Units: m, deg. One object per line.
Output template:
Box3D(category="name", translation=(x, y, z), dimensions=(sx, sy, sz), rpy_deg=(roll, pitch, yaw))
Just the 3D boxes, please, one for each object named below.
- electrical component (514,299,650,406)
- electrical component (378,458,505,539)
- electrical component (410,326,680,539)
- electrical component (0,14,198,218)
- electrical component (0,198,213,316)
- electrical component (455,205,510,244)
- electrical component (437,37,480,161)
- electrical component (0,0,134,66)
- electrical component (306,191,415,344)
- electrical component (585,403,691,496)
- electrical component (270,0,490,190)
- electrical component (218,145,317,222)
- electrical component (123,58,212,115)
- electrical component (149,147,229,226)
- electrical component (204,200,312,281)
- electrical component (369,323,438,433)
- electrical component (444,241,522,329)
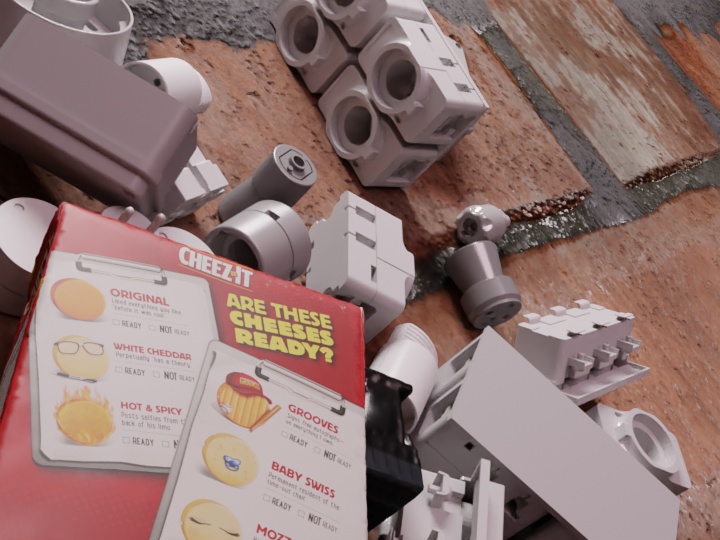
Box3D(category="electrical component", translation=(0.163, 0.064, 0.826), dimensions=(0.079, 0.063, 0.121), rpy_deg=(18, 17, 36))
Box3D(category="electrical component", translation=(0.042, 0.172, 0.599), dimensions=(0.063, 0.078, 0.121), rpy_deg=(17, 40, -4))
Box3D(category="electrical component", translation=(0.122, 0.142, 0.719), dimensions=(0.186, 0.060, 0.105), rpy_deg=(42, 35, -7))
Box3D(category="electrical component", translation=(-0.154, -0.082, 0.610), dimensions=(0.113, 0.078, 0.057), rpy_deg=(31, 76, -2))
Box3D(category="electrical component", translation=(-0.134, -0.010, 0.588), dimensions=(0.138, 0.074, 0.052), rpy_deg=(11, 48, -40))
Box3D(category="electrical component", translation=(0.108, -0.039, 0.908), dimensions=(0.061, 0.035, 0.035), rpy_deg=(-11, 64, -54))
Box3D(category="electrical component", translation=(0.055, -0.163, 0.956), dimensions=(0.078, 0.057, 0.113), rpy_deg=(23, 41, -31))
Box3D(category="electrical component", translation=(-0.197, -0.155, 0.696), dimensions=(0.099, 0.064, 0.099), rpy_deg=(22, 31, -14))
Box3D(category="electrical component", translation=(0.000, 0.000, 0.740), dimensions=(0.056, 0.050, 0.089), rpy_deg=(27, 39, -25))
Box3D(category="electrical component", translation=(0.200, 0.141, 0.806), dimensions=(0.089, 0.056, 0.050), rpy_deg=(24, 41, -30))
Box3D(category="electrical component", translation=(0.008, -0.171, 0.870), dimensions=(0.060, 0.105, 0.186), rpy_deg=(-4, 58, -48))
Box3D(category="electrical component", translation=(-0.059, -0.052, 0.717), dimensions=(0.044, 0.065, 0.044), rpy_deg=(28, 39, -25))
Box3D(category="electrical component", translation=(-0.131, -0.121, 0.727), dimensions=(0.043, 0.043, 0.081), rpy_deg=(48, 21, 1))
Box3D(category="electrical component", translation=(-0.122, -0.063, 0.681), dimensions=(0.055, 0.048, 0.066), rpy_deg=(57, 35, 2))
Box3D(category="electrical component", translation=(-0.066, -0.011, 0.679), dimensions=(0.055, 0.055, 0.047), rpy_deg=(51, 38, 6))
Box3D(category="electrical component", translation=(0.028, 0.069, 0.707), dimensions=(0.043, 0.043, 0.081), rpy_deg=(42, 35, -6))
Box3D(category="electrical component", translation=(0.096, 0.012, 0.835), dimensions=(0.045, 0.045, 0.055), rpy_deg=(6, 52, -44))
